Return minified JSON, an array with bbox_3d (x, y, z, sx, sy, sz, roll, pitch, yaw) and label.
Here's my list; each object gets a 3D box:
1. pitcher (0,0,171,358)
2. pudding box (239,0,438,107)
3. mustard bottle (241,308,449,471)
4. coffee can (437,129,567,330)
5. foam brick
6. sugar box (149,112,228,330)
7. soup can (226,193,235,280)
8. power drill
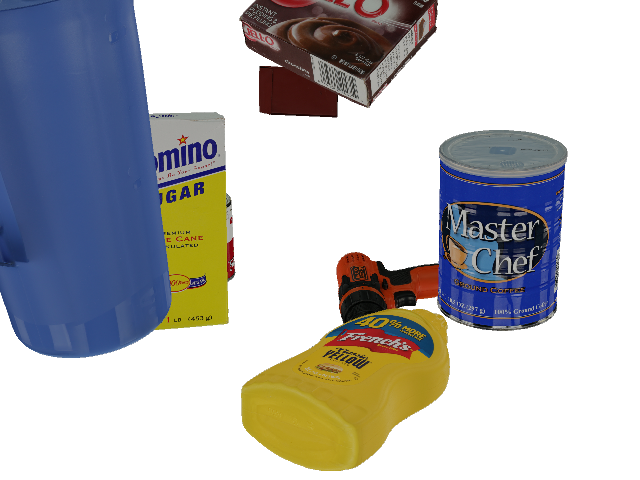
[{"bbox_3d":[-0.171,-0.046,0.663,0.149,0.243,0.145,-11,28,-8],"label":"pitcher"},{"bbox_3d":[0.014,-0.155,0.763,0.114,0.090,0.039,31,-23,20],"label":"pudding box"},{"bbox_3d":[0.037,0.093,0.758,0.096,0.058,0.191,12,24,33],"label":"mustard bottle"},{"bbox_3d":[0.149,-0.010,0.889,0.103,0.140,0.103,-2,23,1],"label":"coffee can"},{"bbox_3d":[-0.024,-0.162,1.162,0.078,0.051,0.053,0,11,-18],"label":"foam brick"},{"bbox_3d":[-0.125,-0.016,0.885,0.093,0.176,0.048,-4,15,-16],"label":"sugar box"},{"bbox_3d":[-0.141,-0.004,1.309,0.068,0.102,0.068,0,26,0],"label":"soup can"},{"bbox_3d":[0.113,0.064,1.199,0.187,0.057,0.184,-3,28,-3],"label":"power drill"}]
